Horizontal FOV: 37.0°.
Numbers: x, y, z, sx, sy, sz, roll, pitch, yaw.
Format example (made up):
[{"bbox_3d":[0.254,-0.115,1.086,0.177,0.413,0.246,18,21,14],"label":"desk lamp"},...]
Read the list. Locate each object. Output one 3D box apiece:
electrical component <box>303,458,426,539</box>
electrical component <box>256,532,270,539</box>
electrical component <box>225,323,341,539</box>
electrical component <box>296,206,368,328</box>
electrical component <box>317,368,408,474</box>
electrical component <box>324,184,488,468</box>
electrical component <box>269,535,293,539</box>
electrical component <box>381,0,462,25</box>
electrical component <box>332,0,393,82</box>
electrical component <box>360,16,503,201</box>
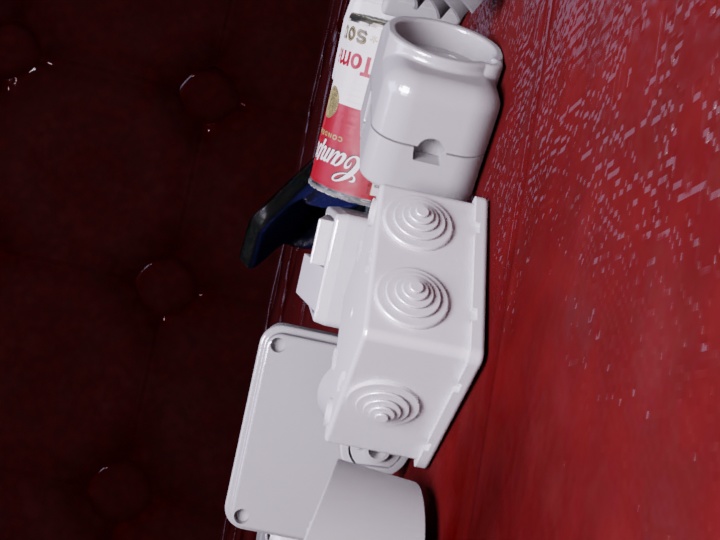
[{"bbox_3d":[-0.010,0.129,0.445,0.099,0.064,0.099,-168,90,-83],"label":"electrical component"},{"bbox_3d":[-0.052,0.201,0.761,0.077,0.044,0.079,136,146,-78],"label":"electrical component"},{"bbox_3d":[-0.027,0.091,0.601,0.057,0.078,0.113,-154,76,-86],"label":"electrical component"},{"bbox_3d":[0.000,0.000,0.607,0.096,0.061,0.061,-129,51,-82],"label":"electrical component"},{"bbox_3d":[0.004,0.075,0.535,0.065,0.044,0.044,-115,37,-71],"label":"electrical component"},{"bbox_3d":[0.019,0.023,0.463,0.099,0.048,0.099,108,171,-49],"label":"electrical component"},{"bbox_3d":[-0.036,0.173,0.684,0.079,0.043,0.077,112,168,-62],"label":"electrical component"},{"bbox_3d":[0.046,-0.187,0.612,0.076,0.047,0.065,120,161,-70],"label":"electrical component"},{"bbox_3d":[0.020,-0.155,0.714,0.096,0.062,0.061,140,142,-79],"label":"electrical component"},{"bbox_3d":[0.033,-0.082,0.510,0.095,0.054,0.059,-89,13,-59],"label":"electrical component"}]
